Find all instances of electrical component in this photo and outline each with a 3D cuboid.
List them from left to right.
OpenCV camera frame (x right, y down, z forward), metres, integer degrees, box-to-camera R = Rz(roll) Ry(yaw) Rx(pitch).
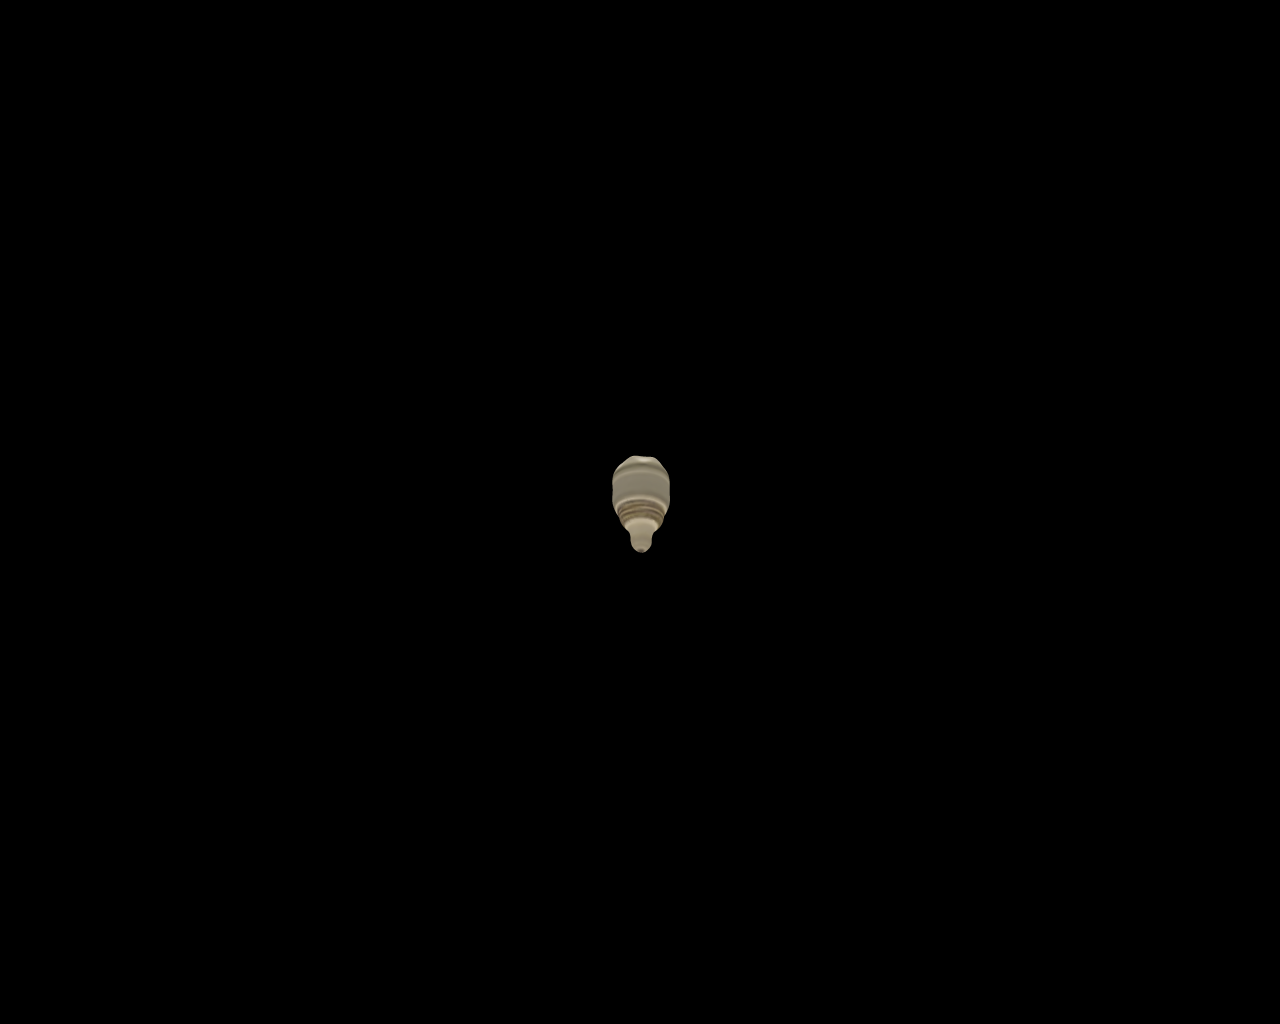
[{"bbox_3d":[0.001,-0.003,0.650,0.035,0.061,0.035,0,-31,0],"label":"electrical component"}]
